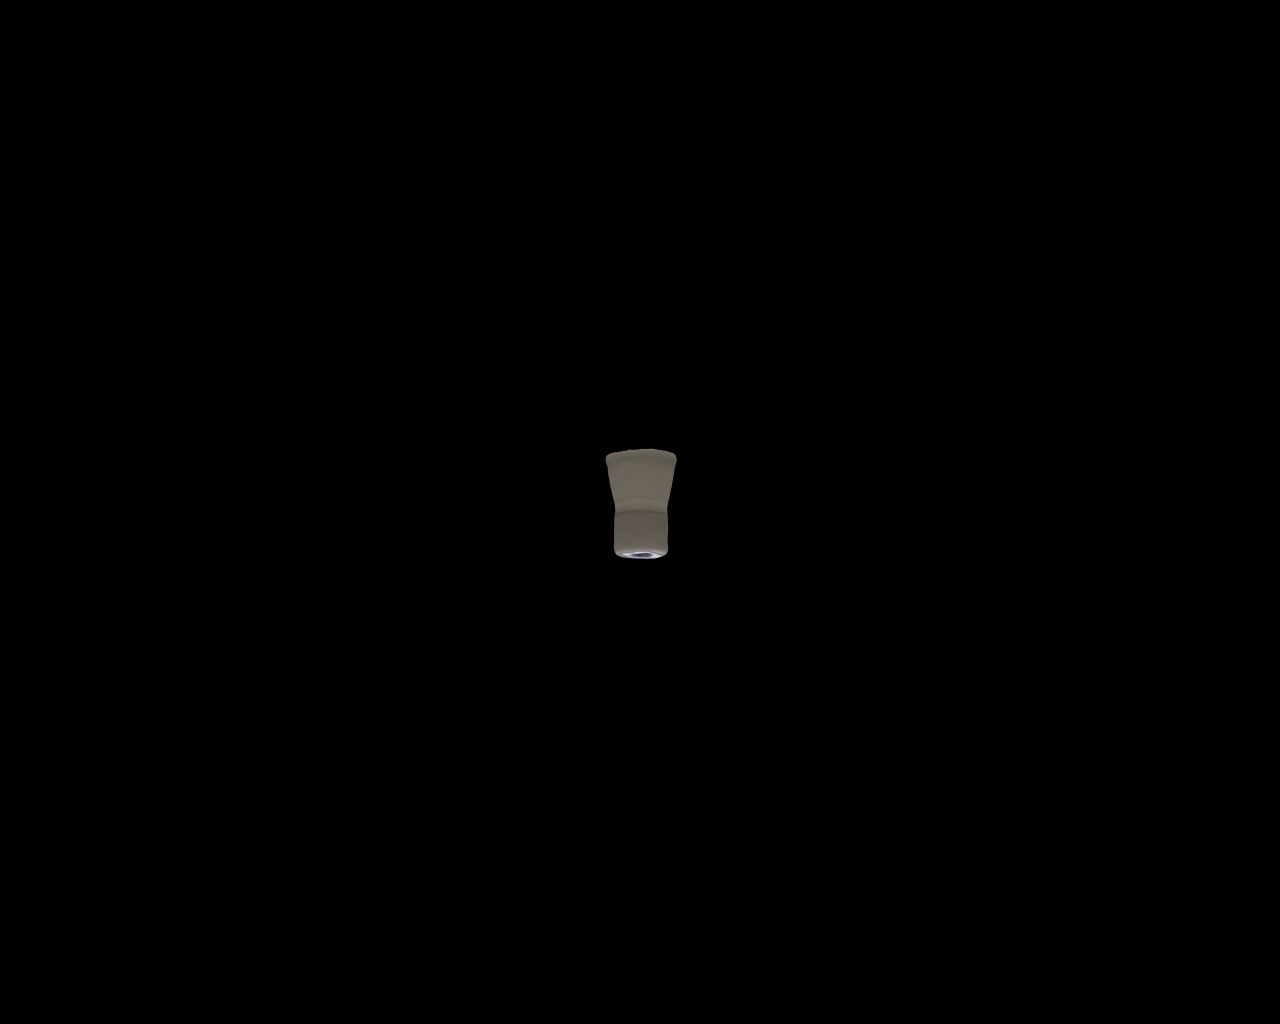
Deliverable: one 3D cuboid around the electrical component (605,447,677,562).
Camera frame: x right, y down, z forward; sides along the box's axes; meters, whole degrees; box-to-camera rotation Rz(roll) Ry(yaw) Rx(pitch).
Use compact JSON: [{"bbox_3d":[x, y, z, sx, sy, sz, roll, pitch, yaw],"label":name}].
[{"bbox_3d":[0.001,-0.003,0.650,0.044,0.065,0.044,0,-11,0],"label":"electrical component"}]
